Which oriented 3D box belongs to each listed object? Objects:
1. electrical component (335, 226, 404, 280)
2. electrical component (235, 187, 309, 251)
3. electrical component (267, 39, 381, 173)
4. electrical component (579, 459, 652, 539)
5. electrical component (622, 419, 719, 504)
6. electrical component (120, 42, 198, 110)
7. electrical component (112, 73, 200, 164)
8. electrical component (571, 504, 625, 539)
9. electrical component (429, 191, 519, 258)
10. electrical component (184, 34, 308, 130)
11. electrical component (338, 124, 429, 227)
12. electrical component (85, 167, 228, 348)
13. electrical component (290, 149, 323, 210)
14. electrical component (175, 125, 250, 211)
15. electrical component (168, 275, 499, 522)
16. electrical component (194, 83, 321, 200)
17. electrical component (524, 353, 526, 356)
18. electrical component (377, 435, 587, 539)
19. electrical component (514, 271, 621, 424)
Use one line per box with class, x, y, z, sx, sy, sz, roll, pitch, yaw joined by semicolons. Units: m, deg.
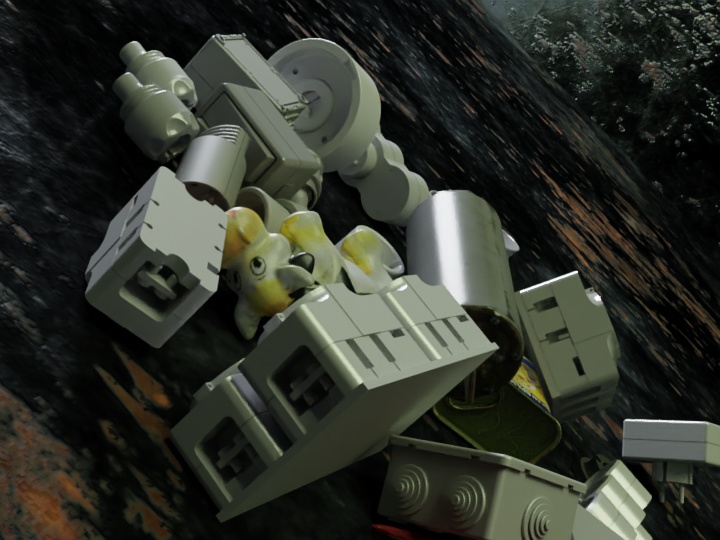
electrical component;0.000;0.000;0.807;0.055;0.047;0.055;39;22;-19
electrical component;-0.062;-0.029;0.745;0.055;0.045;0.045;19;34;-52
electrical component;-0.034;-0.134;0.913;0.108;0.108;0.060;55;16;23
electrical component;0.193;0.198;0.805;0.073;0.052;0.138;50;21;10
electrical component;0.296;0.182;1.016;0.047;0.083;0.075;20;71;-50
electrical component;-0.150;-0.137;0.778;0.062;0.043;0.043;51;21;15
electrical component;-0.143;-0.107;0.734;0.062;0.043;0.043;48;21;10
electrical component;0.149;0.237;0.637;0.105;0.060;0.186;39;22;-20
electrical component;0.096;-0.035;1.033;0.099;0.064;0.099;39;22;-19
electrical component;-0.092;-0.133;0.856;0.096;0.061;0.062;47;21;2
electrical component;0.001;-0.102;0.989;0.074;0.052;0.138;12;39;-56
electrical component;-0.112;-0.006;0.589;0.050;0.056;0.089;38;22;-21
electrical component;-0.051;-0.062;0.831;0.048;0.048;0.062;33;31;-31
electrical component;-0.099;-0.066;0.717;0.043;0.043;0.081;37;37;-23
electrical component;-0.009;0.062;0.592;0.060;0.105;0.186;52;21;15
electrical component;-0.088;-0.090;0.784;0.096;0.062;0.061;52;22;16
electrical component;0.182;0.092;0.991;0.055;0.048;0.066;49;20;29
electrical component;0.070;0.135;0.631;0.100;0.100;0.048;27;73;-44
electrical component;0.173;0.067;0.889;0.150;0.062;0.089;58;12;-71
